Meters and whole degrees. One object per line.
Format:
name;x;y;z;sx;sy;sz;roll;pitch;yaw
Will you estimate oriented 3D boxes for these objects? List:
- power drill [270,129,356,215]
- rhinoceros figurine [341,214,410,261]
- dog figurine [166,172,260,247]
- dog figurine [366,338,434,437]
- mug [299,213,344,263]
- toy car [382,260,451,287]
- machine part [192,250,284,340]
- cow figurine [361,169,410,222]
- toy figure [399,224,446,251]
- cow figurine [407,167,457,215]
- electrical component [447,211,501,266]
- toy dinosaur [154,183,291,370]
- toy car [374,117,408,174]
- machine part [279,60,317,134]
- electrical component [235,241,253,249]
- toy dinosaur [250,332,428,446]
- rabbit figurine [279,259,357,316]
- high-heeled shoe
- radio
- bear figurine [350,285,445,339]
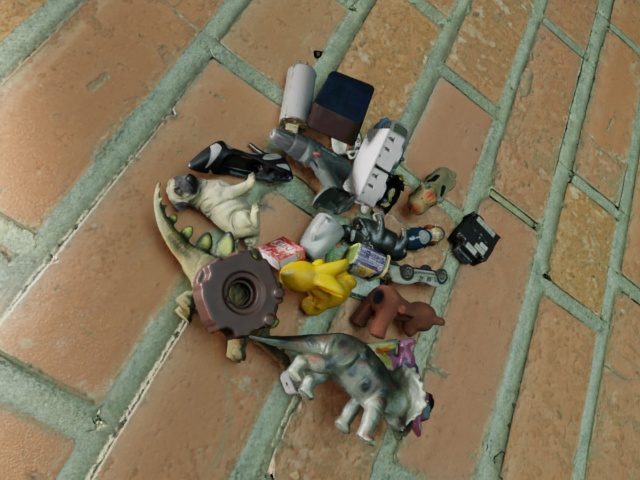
power drill;-0.008;-0.163;1.289;0.232;0.086;0.207;16;34;-39
rhinoceros figurine;0.134;-0.004;1.353;0.190;0.073;0.112;20;75;-21
dog figurine;-0.233;-0.063;1.184;0.191;0.121;0.172;-8;72;-14
dog figurine;0.168;0.337;1.226;0.191;0.108;0.219;-2;76;-28
mug;-0.003;-0.004;1.263;0.081;0.109;0.107;31;69;13
toy car;0.241;0.088;1.355;0.201;0.074;0.056;9;93;-32
machine part;-0.158;0.106;1.052;0.179;0.056;0.179;8;74;-28
cow figurine;0.182;-0.130;1.402;0.068;0.098;0.167;37;60;-3
toy figure;0.282;-0.008;1.434;0.154;0.058;0.064;-11;116;-31
cow figurine;0.303;-0.129;1.445;0.085;0.127;0.195;49;56;0
electrical component;0.425;0.003;1.499;0.115;0.058;0.134;46;59;-3
toy dinosaur;-0.210;0.093;1.119;0.471;0.105;0.198;48;60;-13
toy car;0.194;-0.268;1.455;0.109;0.103;0.161;29;64;-16
machine part;-0.056;-0.362;1.378;0.079;0.079;0.243;16;65;-21
electrical component;-0.168;0.046;1.209;0.063;0.021;0.094;-8;77;-28
toy dinosaur;0.063;0.270;1.095;0.405;0.131;0.192;45;63;-3
rabbit figurine;-0.008;0.095;1.170;0.173;0.162;0.122;25;67;-45
high-heeled shoe;-0.174;-0.158;1.228;0.145;0.086;0.249;44;41;12
radio;0.056;-0.342;1.376;0.131;0.073;0.230;21;39;-2
bear figurine;0.192;0.188;1.287;0.195;0.120;0.132;33;86;-33
